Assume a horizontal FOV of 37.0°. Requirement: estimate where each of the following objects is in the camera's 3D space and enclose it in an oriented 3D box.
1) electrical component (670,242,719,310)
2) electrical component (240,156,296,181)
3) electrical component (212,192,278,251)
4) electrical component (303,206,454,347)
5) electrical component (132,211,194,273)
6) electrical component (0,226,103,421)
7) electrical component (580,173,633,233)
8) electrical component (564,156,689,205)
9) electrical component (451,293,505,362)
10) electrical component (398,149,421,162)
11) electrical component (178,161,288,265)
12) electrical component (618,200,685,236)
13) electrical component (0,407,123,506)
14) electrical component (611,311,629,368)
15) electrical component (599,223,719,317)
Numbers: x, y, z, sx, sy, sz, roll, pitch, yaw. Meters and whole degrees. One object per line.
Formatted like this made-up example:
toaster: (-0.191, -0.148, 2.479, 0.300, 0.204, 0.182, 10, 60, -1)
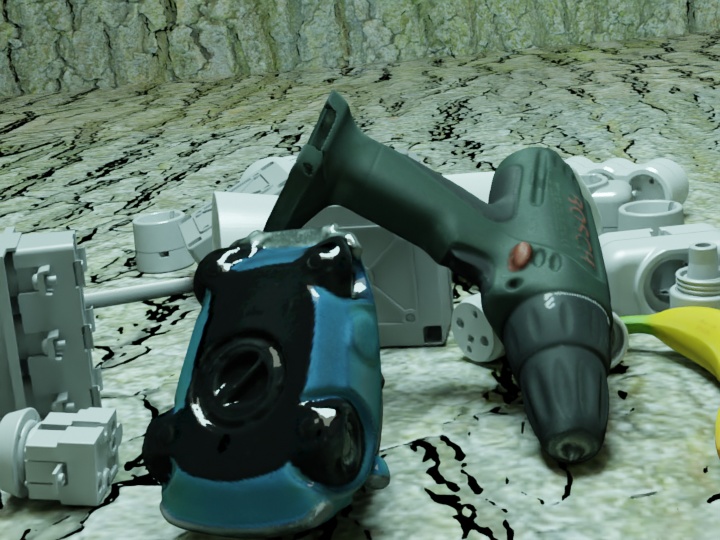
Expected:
electrical component: (0.223, 0.013, 0.697, 0.043, 0.062, 0.043, -6, 16, 2)
electrical component: (-0.078, -0.076, 1.085, 0.080, 0.080, 0.051, 0, 12, 21)
electrical component: (-0.077, -0.006, 0.805, 0.060, 0.108, 0.108, -3, 15, -11)
electrical component: (0.006, -0.004, 0.755, 0.109, 0.108, 0.056, -3, 19, 12)
electrical component: (-0.187, -0.028, 1.016, 0.055, 0.047, 0.055, -6, 16, 2)
electrical component: (-0.196, 0.039, 0.660, 0.063, 0.121, 0.078, -7, 16, -11)
electrical component: (0.186, -0.048, 0.925, 0.095, 0.059, 0.053, -1, 17, 17)
electrical component: (0.248, -0.082, 1.029, 0.138, 0.052, 0.074, 7, 21, 40)
electrical component: (0.094, 0.033, 0.710, 0.055, 0.045, 0.045, -18, 20, -33)
electrical component: (0.008, -0.071, 1.037, 0.121, 0.063, 0.078, -17, 62, -36)
electrical component: (-0.096, -0.038, 0.933, 0.109, 0.056, 0.108, -34, 20, -4)
electrical component: (0.233, -0.028, 0.860, 0.055, 0.047, 0.055, -6, 16, 2)
electrical component: (-0.164, 0.099, 0.581, 0.055, 0.048, 0.066, 2, 17, 2)
electrical component: (0.145, 0.039, 0.680, 0.040, 0.040, 0.046, -6, 11, 3)
electrical component: (0.214, 0.003, 0.750, 0.095, 0.053, 0.059, -6, 16, 1)
